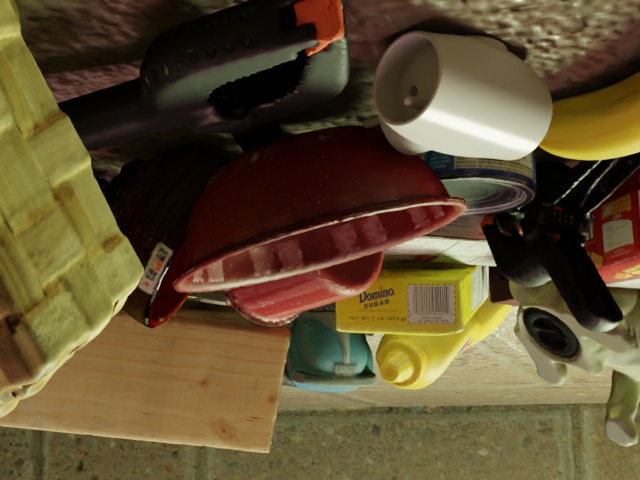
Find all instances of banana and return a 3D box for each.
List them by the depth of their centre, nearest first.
[{"bbox_3d":[0.152,-0.069,0.493,0.069,0.037,0.198,4,167,-21],"label":"banana"}]

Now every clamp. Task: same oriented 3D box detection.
[{"bbox_3d":[-0.042,-0.068,0.507,0.164,0.036,0.210,-1,168,-39],"label":"clamp"},{"bbox_3d":[0.146,-0.019,0.632,0.039,0.120,0.172,23,-177,-18],"label":"clamp"}]

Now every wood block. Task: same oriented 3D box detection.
[{"bbox_3d":[-0.136,0.085,0.750,0.205,0.090,0.091,9,-177,-17],"label":"wood block"}]

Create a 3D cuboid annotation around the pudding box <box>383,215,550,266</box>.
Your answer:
[{"bbox_3d":[0.094,-0.008,0.759,0.113,0.039,0.090,3,168,-14],"label":"pudding box"}]

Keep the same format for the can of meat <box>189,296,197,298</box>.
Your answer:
[{"bbox_3d":[-0.150,0.014,0.828,0.084,0.057,0.101,-7,165,39],"label":"can of meat"}]

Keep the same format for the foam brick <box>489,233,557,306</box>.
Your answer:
[{"bbox_3d":[0.181,0.024,0.861,0.051,0.053,0.078,9,164,-32],"label":"foam brick"}]

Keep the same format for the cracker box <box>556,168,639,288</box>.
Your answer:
[{"bbox_3d":[0.280,-0.012,0.666,0.213,0.072,0.164,3,168,-13],"label":"cracker box"}]

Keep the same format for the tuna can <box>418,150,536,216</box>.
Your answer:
[{"bbox_3d":[0.085,-0.040,0.630,0.086,0.034,0.086,1,167,0],"label":"tuna can"}]

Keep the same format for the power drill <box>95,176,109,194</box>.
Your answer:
[{"bbox_3d":[-0.243,-0.019,0.684,0.187,0.057,0.185,14,160,-43],"label":"power drill"}]

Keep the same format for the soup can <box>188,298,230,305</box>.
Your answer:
[{"bbox_3d":[-0.100,0.056,0.903,0.102,0.068,0.068,-23,168,-5],"label":"soup can"}]

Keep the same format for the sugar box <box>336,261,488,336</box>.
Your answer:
[{"bbox_3d":[0.077,0.037,0.836,0.093,0.048,0.176,0,-172,14],"label":"sugar box"}]

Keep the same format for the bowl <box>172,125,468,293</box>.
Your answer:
[{"bbox_3d":[-0.006,-0.019,0.568,0.162,0.055,0.162,-16,172,-2],"label":"bowl"}]

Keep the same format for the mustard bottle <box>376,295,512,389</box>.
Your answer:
[{"bbox_3d":[0.101,0.086,0.944,0.096,0.058,0.191,-38,173,31],"label":"mustard bottle"}]

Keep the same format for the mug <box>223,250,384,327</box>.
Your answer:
[{"bbox_3d":[-0.005,0.001,0.722,0.082,0.093,0.117,-19,-172,43],"label":"mug"}]
